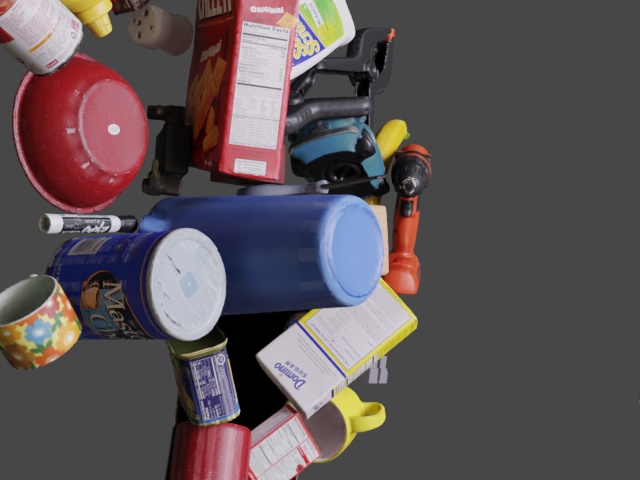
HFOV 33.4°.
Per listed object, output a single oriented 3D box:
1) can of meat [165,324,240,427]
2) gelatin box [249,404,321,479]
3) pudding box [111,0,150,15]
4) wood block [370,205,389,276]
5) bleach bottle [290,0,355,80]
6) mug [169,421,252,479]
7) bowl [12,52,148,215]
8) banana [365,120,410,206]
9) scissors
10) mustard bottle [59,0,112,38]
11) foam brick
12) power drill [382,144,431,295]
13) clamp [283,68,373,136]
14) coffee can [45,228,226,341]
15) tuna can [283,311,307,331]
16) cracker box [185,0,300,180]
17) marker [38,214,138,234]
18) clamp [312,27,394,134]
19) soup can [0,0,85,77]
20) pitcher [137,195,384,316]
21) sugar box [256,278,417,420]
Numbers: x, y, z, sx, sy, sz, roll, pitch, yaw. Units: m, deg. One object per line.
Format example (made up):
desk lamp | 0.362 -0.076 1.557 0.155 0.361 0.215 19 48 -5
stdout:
can of meat | -0.123 0.138 1.112 0.057 0.102 0.084 -15 106 -14
gelatin box | -0.052 0.244 1.231 0.089 0.030 0.073 -36 121 -15
pudding box | -0.191 -0.299 1.102 0.113 0.039 0.090 -55 130 -41
wood block | -0.008 0.002 1.294 0.205 0.091 0.090 1 87 -56
bleach bottle | -0.051 -0.228 1.279 0.250 0.068 0.102 -50 126 -42
mug | -0.110 0.241 1.132 0.117 0.093 0.081 37 53 -56
bowl | -0.217 -0.106 1.034 0.161 0.055 0.162 6 82 -54
banana | 0.089 -0.107 1.490 0.069 0.037 0.197 57 44 -35
scissors | -0.021 -0.059 1.205 0.096 0.202 0.016 1 84 -32
mustard bottle | -0.249 -0.277 1.001 0.191 0.058 0.096 64 37 -29
foam brick | -0.083 -0.090 1.228 0.078 0.053 0.051 5 83 -54
power drill | 0.115 -0.026 1.426 0.184 0.057 0.188 -61 159 -72
clamp | -0.024 -0.155 1.265 0.171 0.120 0.039 -34 131 -38
coffee can | -0.174 0.044 1.007 0.102 0.141 0.103 7 81 -55
tuna can | -0.010 0.131 1.330 0.086 0.034 0.086 9 79 -55
cracker box | -0.087 -0.174 1.097 0.072 0.164 0.214 5 95 -22
marker | -0.224 -0.016 1.047 0.120 0.020 0.020 -1 88 -56
clamp | 0.052 -0.231 1.448 0.164 0.036 0.209 55 44 -37
soup can | -0.269 -0.203 0.956 0.102 0.069 0.068 44 52 -45
pitcher | -0.054 0.019 1.091 0.149 0.243 0.145 -29 111 -50
sugar box | 0.021 0.120 1.259 0.176 0.093 0.048 -38 160 -11
